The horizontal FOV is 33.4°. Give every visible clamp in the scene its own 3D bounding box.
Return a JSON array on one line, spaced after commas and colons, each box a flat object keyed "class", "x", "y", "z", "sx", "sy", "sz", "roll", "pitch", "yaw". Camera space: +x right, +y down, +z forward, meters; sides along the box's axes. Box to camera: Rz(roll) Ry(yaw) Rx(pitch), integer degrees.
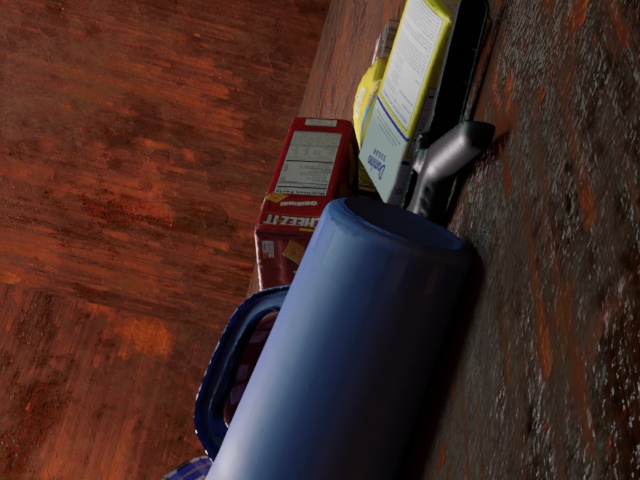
[{"class": "clamp", "x": 0.093, "y": -0.063, "z": 0.827, "sx": 0.164, "sy": 0.036, "sz": 0.210, "roll": -83, "pitch": 8, "yaw": -50}]

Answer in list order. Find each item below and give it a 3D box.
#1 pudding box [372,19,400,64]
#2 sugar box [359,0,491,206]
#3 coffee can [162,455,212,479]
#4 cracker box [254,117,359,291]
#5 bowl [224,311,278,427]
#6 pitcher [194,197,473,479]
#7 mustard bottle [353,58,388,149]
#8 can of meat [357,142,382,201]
[{"class": "pudding box", "x": 0.078, "y": -0.191, "z": 1.252, "sx": 0.090, "sy": 0.039, "sz": 0.113, "roll": 152, "pitch": 132, "yaw": -84}, {"class": "sugar box", "x": 0.087, "y": -0.125, "z": 0.923, "sx": 0.093, "sy": 0.048, "sz": 0.176, "roll": -113, "pitch": 32, "yaw": -54}, {"class": "coffee can", "x": -0.084, "y": 0.274, "z": 0.939, "sx": 0.102, "sy": 0.140, "sz": 0.103, "roll": -36, "pitch": -31, "yaw": -26}, {"class": "cracker box", "x": -0.007, "y": 0.001, "z": 1.040, "sx": 0.213, "sy": 0.072, "sz": 0.164, "roll": -77, "pitch": -14, "yaw": -55}, {"class": "bowl", "x": 0.001, "y": 0.129, "z": 0.868, "sx": 0.055, "sy": 0.162, "sz": 0.162, "roll": -18, "pitch": -53, "yaw": -61}, {"class": "pitcher", "x": 0.007, "y": 0.093, "z": 0.758, "sx": 0.145, "sy": 0.149, "sz": 0.243, "roll": -112, "pitch": 41, "yaw": -70}, {"class": "mustard bottle", "x": 0.068, "y": -0.121, "z": 1.092, "sx": 0.191, "sy": 0.058, "sz": 0.096, "roll": -91, "pitch": 16, "yaw": -69}, {"class": "can of meat", "x": 0.042, "y": -0.053, "z": 1.188, "sx": 0.102, "sy": 0.057, "sz": 0.084, "roll": -85, "pitch": 9, "yaw": -55}]
